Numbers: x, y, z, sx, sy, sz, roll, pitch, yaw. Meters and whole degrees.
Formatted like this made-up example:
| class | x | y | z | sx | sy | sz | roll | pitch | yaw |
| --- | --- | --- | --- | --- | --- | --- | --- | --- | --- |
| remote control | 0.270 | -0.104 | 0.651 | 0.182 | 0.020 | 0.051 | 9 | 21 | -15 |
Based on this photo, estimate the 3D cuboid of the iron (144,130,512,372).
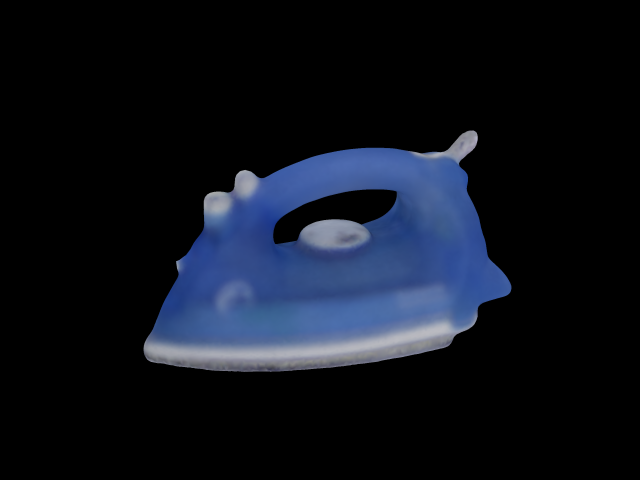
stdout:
| class | x | y | z | sx | sy | sz | roll | pitch | yaw |
| --- | --- | --- | --- | --- | --- | --- | --- | --- | --- |
| iron | 0.004 | 0.001 | 0.400 | 0.259 | 0.141 | 0.118 | -8 | 23 | -18 |
